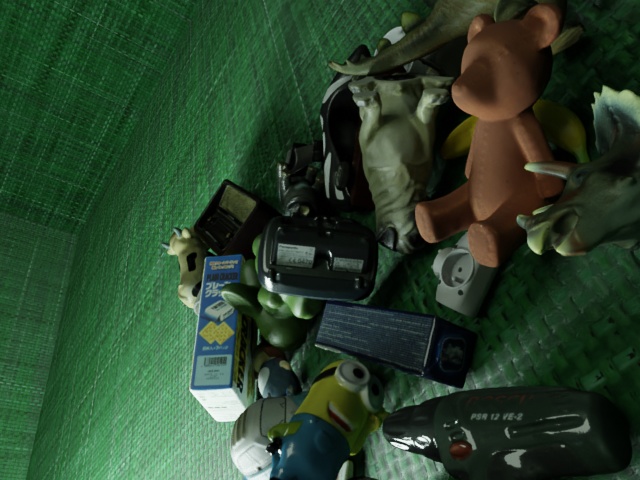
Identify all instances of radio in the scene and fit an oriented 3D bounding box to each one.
[{"bbox_3d":[-0.163,-0.031,1.046,0.131,0.073,0.230,-56,29,-2],"label":"radio"}]

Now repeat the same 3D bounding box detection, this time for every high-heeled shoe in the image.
[{"bbox_3d":[0.050,-0.166,0.779,0.145,0.086,0.248,-130,46,-76],"label":"high-heeled shoe"}]

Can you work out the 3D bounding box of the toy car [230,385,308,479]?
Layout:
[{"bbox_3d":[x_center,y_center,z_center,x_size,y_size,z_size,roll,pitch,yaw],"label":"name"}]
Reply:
[{"bbox_3d":[-0.058,0.246,0.671,0.161,0.103,0.109,-40,28,27],"label":"toy car"}]

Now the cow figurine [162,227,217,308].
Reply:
[{"bbox_3d":[-0.260,0.053,1.116,0.085,0.127,0.195,-42,41,33],"label":"cow figurine"}]

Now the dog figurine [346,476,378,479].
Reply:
[{"bbox_3d":[-0.004,0.323,0.494,0.219,0.191,0.109,-40,44,15],"label":"dog figurine"}]

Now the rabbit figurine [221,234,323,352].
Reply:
[{"bbox_3d":[-0.058,0.085,0.754,0.121,0.159,0.170,-50,-23,-55],"label":"rabbit figurine"}]

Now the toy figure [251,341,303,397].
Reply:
[{"bbox_3d":[-0.068,0.191,0.790,0.064,0.057,0.155,-44,30,0],"label":"toy figure"}]

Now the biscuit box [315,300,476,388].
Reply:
[{"bbox_3d":[0.076,0.111,0.605,0.203,0.059,0.063,-1,70,59],"label":"biscuit box"}]

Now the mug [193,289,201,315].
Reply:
[{"bbox_3d":[-0.183,0.088,1.017,0.109,0.081,0.107,-47,26,42],"label":"mug"}]

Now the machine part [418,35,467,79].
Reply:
[{"bbox_3d":[0.189,-0.282,0.656,0.243,0.079,0.079,-58,32,19],"label":"machine part"}]

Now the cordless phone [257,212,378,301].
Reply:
[{"bbox_3d":[-0.002,-0.002,0.693,0.184,0.147,0.088,-94,10,-68],"label":"cordless phone"}]

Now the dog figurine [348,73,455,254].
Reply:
[{"bbox_3d":[0.097,-0.096,0.653,0.172,0.121,0.190,-58,-32,-57],"label":"dog figurine"}]

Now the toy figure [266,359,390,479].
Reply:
[{"bbox_3d":[0.001,0.205,0.584,0.089,0.082,0.180,-6,34,45],"label":"toy figure"}]

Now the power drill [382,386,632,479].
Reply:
[{"bbox_3d":[0.120,0.210,0.418,0.232,0.086,0.207,-29,20,40],"label":"power drill"}]

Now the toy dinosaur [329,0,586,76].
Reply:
[{"bbox_3d":[0.199,-0.286,0.547,0.471,0.105,0.198,-33,61,28],"label":"toy dinosaur"}]

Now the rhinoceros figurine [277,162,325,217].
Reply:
[{"bbox_3d":[-0.036,-0.055,0.845,0.190,0.073,0.112,-108,30,-63],"label":"rhinoceros figurine"}]

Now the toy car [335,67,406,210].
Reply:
[{"bbox_3d":[0.075,-0.141,0.721,0.053,0.089,0.202,-177,96,-75],"label":"toy car"}]

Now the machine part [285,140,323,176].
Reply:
[{"bbox_3d":[-0.028,-0.145,0.958,0.139,0.039,0.084,-5,61,59],"label":"machine part"}]

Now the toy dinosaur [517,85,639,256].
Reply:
[{"bbox_3d":[0.302,-0.131,0.352,0.404,0.131,0.192,-56,32,8],"label":"toy dinosaur"}]

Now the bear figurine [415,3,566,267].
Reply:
[{"bbox_3d":[0.152,-0.095,0.479,0.120,0.132,0.195,32,144,57],"label":"bear figurine"}]
